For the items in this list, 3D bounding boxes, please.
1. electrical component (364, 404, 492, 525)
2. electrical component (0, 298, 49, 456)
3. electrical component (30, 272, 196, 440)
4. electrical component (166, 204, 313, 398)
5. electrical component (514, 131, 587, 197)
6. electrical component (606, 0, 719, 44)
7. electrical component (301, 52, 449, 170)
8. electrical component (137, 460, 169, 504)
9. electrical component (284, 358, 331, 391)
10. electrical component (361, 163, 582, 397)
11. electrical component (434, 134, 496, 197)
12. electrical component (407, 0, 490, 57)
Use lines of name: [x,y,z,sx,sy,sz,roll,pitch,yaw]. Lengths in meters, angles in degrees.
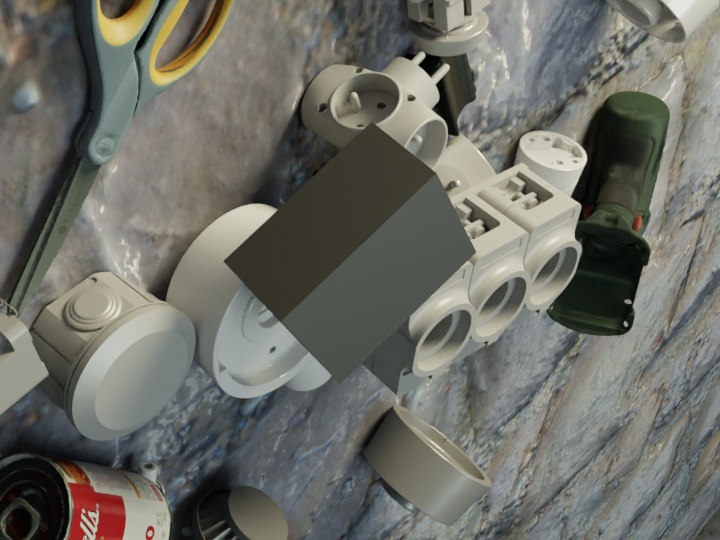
electrical component: [0.052,0.173,0.924,0.060,0.108,0.108,-52,152,3]
electrical component: [-0.183,0.047,0.499,0.064,0.042,0.081,-42,149,-28]
electrical component: [-0.131,0.045,0.568,0.080,0.051,0.080,-37,146,-31]
electrical component: [-0.064,0.013,0.627,0.108,0.060,0.108,-36,144,-32]
electrical component: [0.150,-0.078,0.872,0.055,0.055,0.047,-30,145,-40]
electrical component: [0.221,-0.218,0.799,0.064,0.099,0.099,-51,151,3]
electrical component: [0.019,-0.097,0.627,0.079,0.077,0.044,-48,150,-16]
electrical component: [-0.137,0.147,0.678,0.035,0.035,0.061,-20,133,-47]
electrical component: [-0.043,0.050,0.713,0.045,0.045,0.055,-50,150,-12]
electrical component: [0.068,0.006,0.686,0.150,0.062,0.089,-27,141,-33]
electrical component: [0.053,-0.051,0.720,0.077,0.043,0.079,-40,-175,1]
electrical component: [0.052,-0.163,0.646,0.066,0.048,0.055,-39,139,-30]
